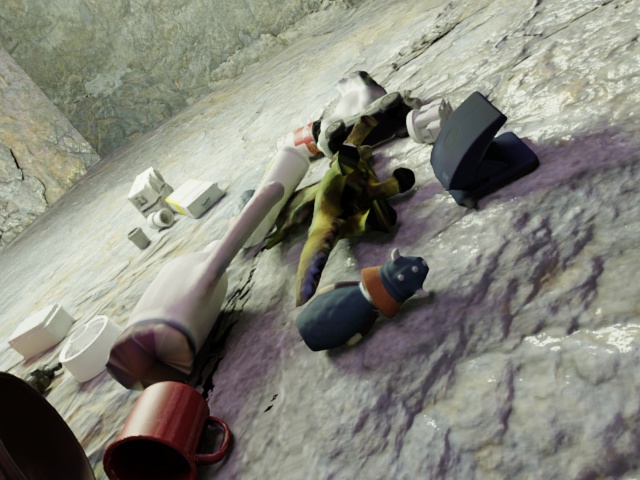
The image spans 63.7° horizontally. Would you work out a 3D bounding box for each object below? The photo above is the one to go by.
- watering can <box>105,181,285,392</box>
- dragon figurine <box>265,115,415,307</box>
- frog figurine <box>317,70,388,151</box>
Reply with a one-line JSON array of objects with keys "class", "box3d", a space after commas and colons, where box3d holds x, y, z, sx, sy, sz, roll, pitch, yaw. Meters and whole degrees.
[{"class": "watering can", "box3d": [-0.173, 0.073, 0.700, 0.342, 0.103, 0.230, -44, 18, 35]}, {"class": "dragon figurine", "box3d": [0.002, -0.039, 0.768, 0.239, 0.121, 0.419, -32, 18, 50]}, {"class": "frog figurine", "box3d": [0.066, -0.236, 1.014, 0.138, 0.122, 0.160, 11, 87, 47]}]
